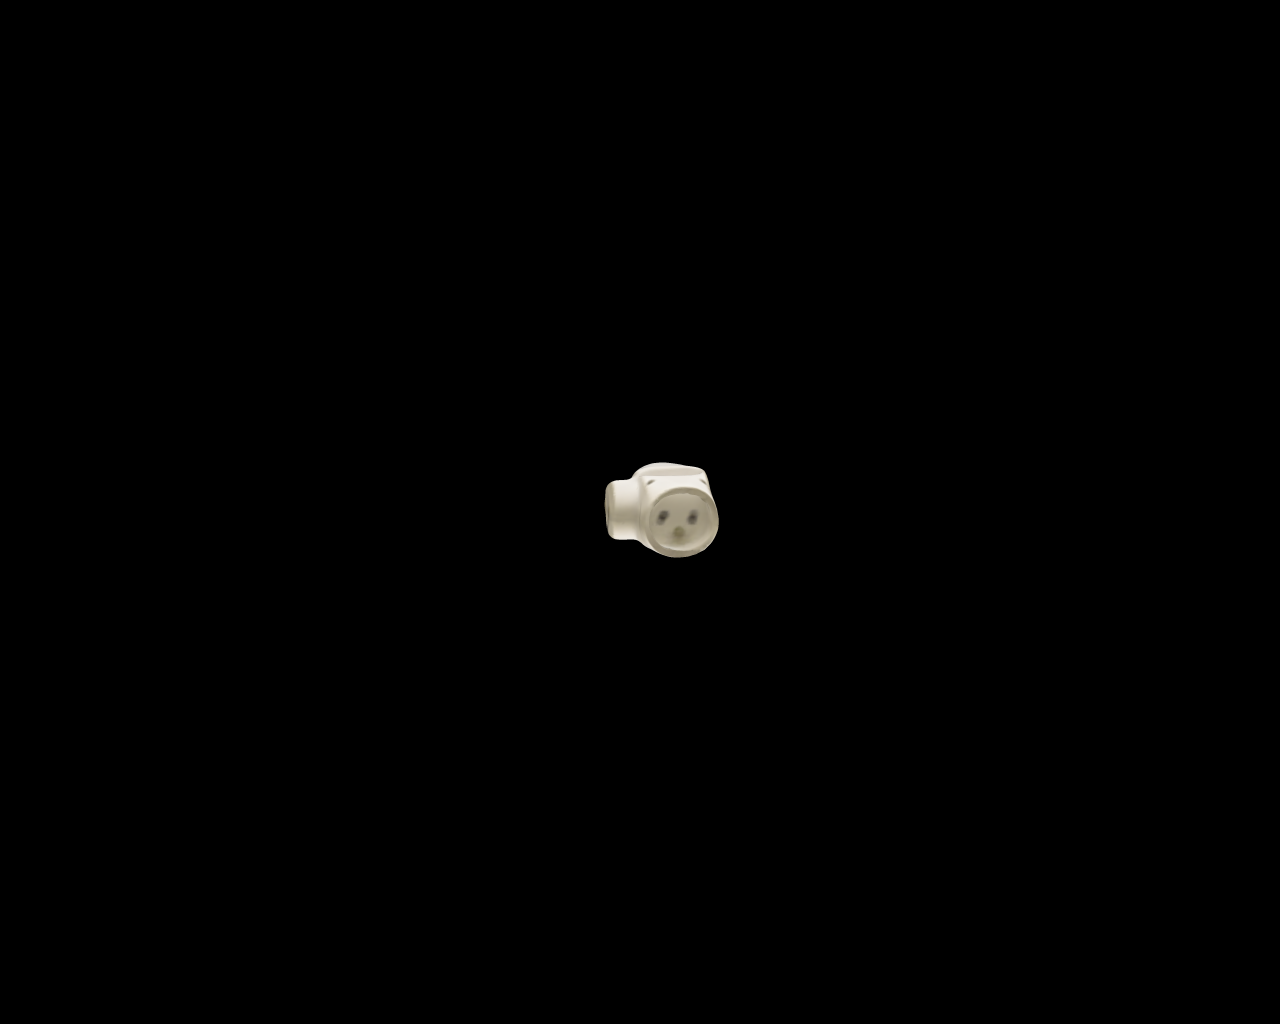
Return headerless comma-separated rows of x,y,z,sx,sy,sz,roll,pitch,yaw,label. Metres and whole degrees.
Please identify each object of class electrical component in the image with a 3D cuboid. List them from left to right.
0.001,-0.003,0.650,0.079,0.043,0.077,-2,14,-7,electrical component
